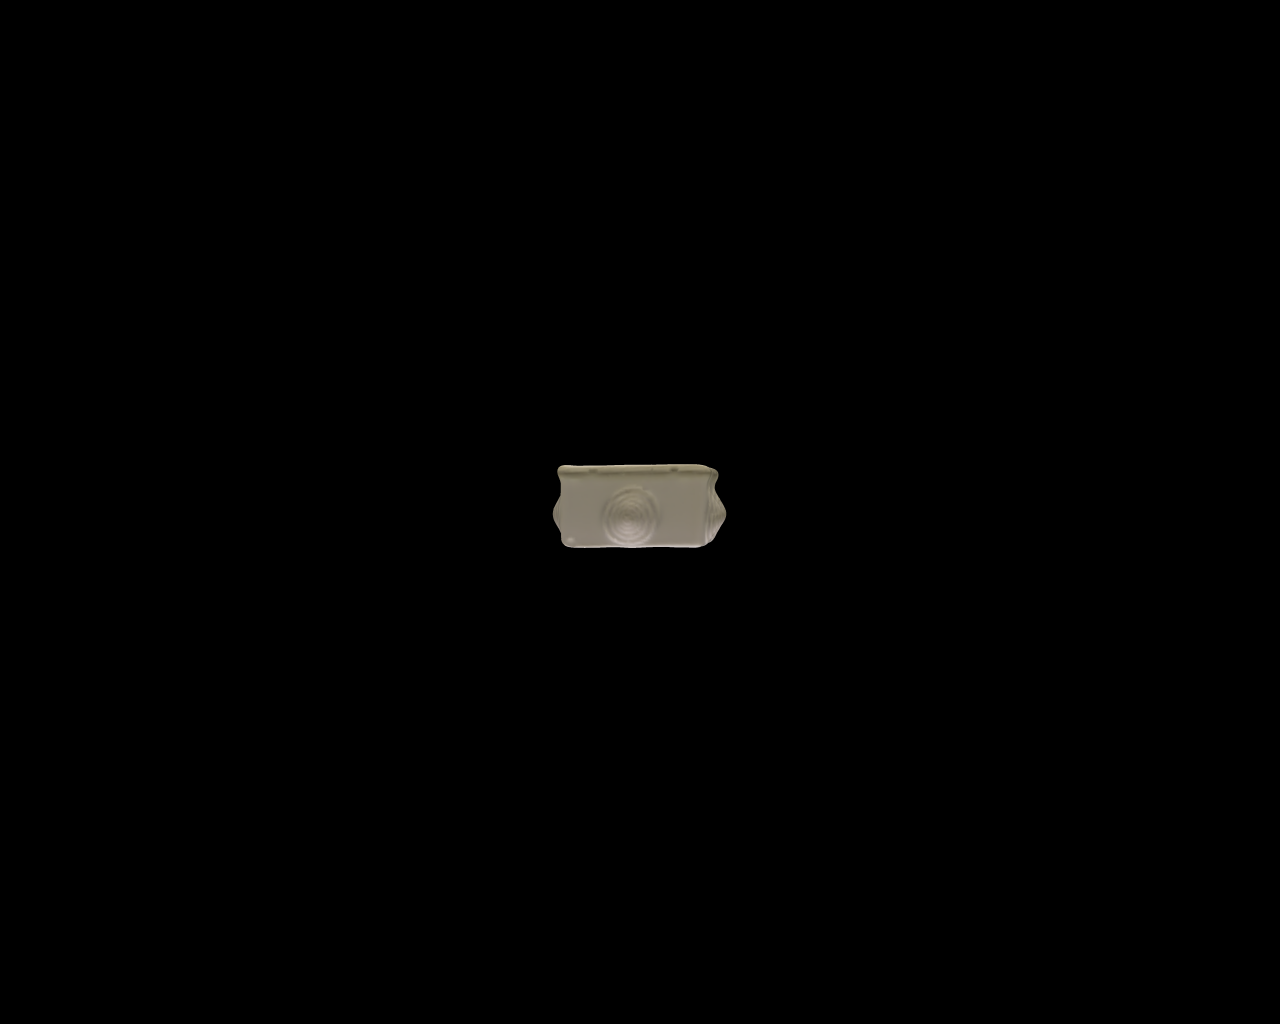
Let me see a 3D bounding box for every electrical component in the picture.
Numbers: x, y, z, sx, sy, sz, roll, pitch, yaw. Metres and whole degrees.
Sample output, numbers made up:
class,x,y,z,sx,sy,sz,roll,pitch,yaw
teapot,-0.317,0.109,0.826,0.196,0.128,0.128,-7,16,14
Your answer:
class,x,y,z,sx,sy,sz,roll,pitch,yaw
electrical component,0.001,-0.003,0.650,0.100,0.048,0.100,0,0,8
